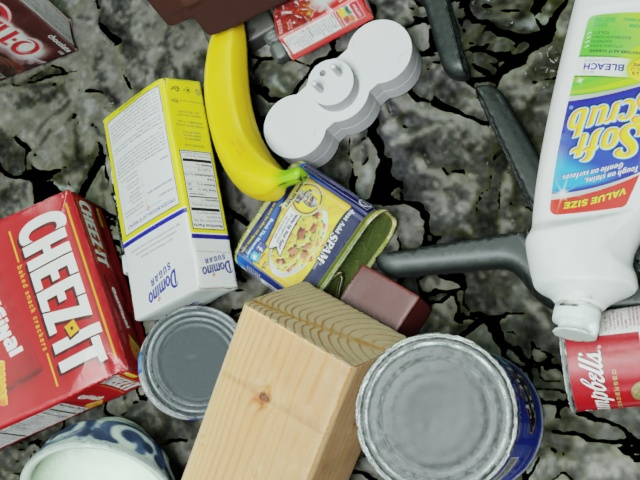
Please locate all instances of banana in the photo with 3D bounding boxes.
[{"bbox_3d":[-0.058,-0.096,0.829,0.070,0.037,0.198,-41,52,23],"label":"banana"}]

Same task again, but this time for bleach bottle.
[{"bbox_3d":[0.202,-0.052,0.729,0.103,0.068,0.250,7,70,20],"label":"bleach bottle"}]

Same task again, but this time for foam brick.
[{"bbox_3d":[0.039,0.066,0.795,0.053,0.051,0.078,32,90,22],"label":"foam brick"}]

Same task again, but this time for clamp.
[{"bbox_3d":[0.092,-0.204,0.837,0.172,0.039,0.120,36,86,26],"label":"clamp"},{"bbox_3d":[0.164,-0.016,0.776,0.210,0.036,0.164,21,82,19],"label":"clamp"}]

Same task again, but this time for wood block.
[{"bbox_3d":[-0.029,0.146,0.747,0.091,0.090,0.206,28,110,22],"label":"wood block"}]

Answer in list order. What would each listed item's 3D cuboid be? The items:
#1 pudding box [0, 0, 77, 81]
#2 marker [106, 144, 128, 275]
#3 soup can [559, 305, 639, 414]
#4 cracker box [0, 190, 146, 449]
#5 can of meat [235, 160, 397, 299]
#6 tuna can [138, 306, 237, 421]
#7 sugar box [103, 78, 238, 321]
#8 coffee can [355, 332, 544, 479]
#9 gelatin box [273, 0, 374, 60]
[{"bbox_3d":[-0.277,-0.185,0.915,0.090,0.113,0.039,-17,71,14],"label":"pudding box"},{"bbox_3d":[-0.163,-0.030,0.897,0.020,0.020,0.121,-14,75,15],"label":"marker"},{"bbox_3d":[0.218,0.079,0.723,0.102,0.068,0.068,-8,77,17],"label":"soup can"},{"bbox_3d":[-0.262,0.078,0.875,0.214,0.072,0.164,-25,73,8],"label":"cracker box"},{"bbox_3d":[-0.005,0.001,0.819,0.084,0.057,0.102,35,91,23],"label":"can of meat"},{"bbox_3d":[-0.097,0.096,0.822,0.086,0.034,0.086,4,75,-15],"label":"tuna can"},{"bbox_3d":[-0.121,-0.031,0.853,0.094,0.048,0.176,-25,73,44],"label":"sugar box"},{"bbox_3d":[0.091,0.120,0.719,0.103,0.140,0.103,-4,79,18],"label":"coffee can"},{"bbox_3d":[-0.002,-0.194,0.851,0.073,0.030,0.089,-25,45,14],"label":"gelatin box"}]
